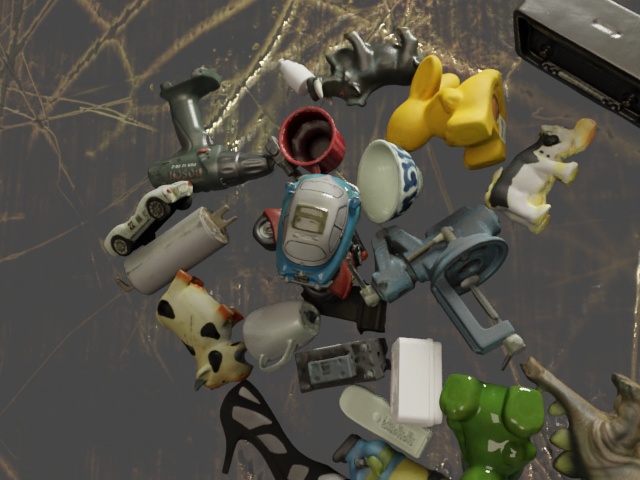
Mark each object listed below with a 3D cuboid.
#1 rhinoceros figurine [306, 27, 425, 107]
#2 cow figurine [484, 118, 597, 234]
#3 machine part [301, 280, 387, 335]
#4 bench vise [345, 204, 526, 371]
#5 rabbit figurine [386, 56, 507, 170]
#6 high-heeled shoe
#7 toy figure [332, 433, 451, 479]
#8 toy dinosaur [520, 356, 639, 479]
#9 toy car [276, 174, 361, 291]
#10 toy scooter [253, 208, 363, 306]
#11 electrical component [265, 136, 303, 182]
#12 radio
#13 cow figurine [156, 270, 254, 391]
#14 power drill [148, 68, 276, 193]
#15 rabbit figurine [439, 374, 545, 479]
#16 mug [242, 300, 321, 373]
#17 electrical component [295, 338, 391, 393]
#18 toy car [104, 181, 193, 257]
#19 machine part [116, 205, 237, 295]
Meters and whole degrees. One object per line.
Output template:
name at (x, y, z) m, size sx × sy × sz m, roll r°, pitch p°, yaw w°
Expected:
rhinoceros figurine at (0.072, -0.265, 0.849) m, size 0.190 × 0.073 × 0.112 m, roll -7°, pitch 91°, yaw 16°
cow figurine at (0.306, -0.102, 0.746) m, size 0.098 × 0.068 × 0.167 m, roll 32°, pitch 92°, yaw 26°
machine part at (0.036, 0.098, 0.820) m, size 0.139 × 0.039 × 0.084 m, roll 9°, pitch 90°, yaw 18°
bench vise at (0.174, 0.063, 0.724) m, size 0.224 × 0.128 × 0.241 m, roll -26°, pitch 54°, yaw -6°
rabbit figurine at (0.173, -0.183, 0.780) m, size 0.173 × 0.122 × 0.162 m, roll -9°, pitch 75°, yaw 37°
high-heeled shoe at (-0.037, 0.303, 0.813) m, size 0.249 × 0.086 × 0.145 m, roll 13°, pitch 55°, yaw 3°
toy figure at (0.107, 0.331, 0.734) m, size 0.180 × 0.082 × 0.089 m, roll 32°, pitch 110°, yaw 27°
toy dinosaur at (0.414, 0.324, 0.627) m, size 0.472 × 0.105 × 0.198 m, roll 45°, pitch 105°, yaw 28°
toy car at (-0.009, -0.021, 0.707) m, size 0.109 × 0.103 × 0.161 m, roll 15°, pitch 76°, yaw 10°
toy scooter at (-0.002, -0.002, 0.791) m, size 0.135 × 0.075 × 0.184 m, roll -46°, pitch 74°, yaw 2°
electrical component at (-0.063, -0.136, 0.874) m, size 0.021 × 0.063 × 0.094 m, roll -37°, pitch 71°, yaw 11°
radio at (0.369, -0.244, 0.708) m, size 0.230 × 0.131 × 0.073 m, roll 42°, pitch 96°, yaw 19°
cow figurine at (-0.186, 0.154, 0.863) m, size 0.195 × 0.085 × 0.127 m, roll 38°, pitch 89°, yaw 17°
power drill at (-0.193, -0.182, 0.925) m, size 0.232 × 0.086 × 0.207 m, roll -14°, pitch 85°, yaw 19°
rabbit figurine at (0.205, 0.272, 0.675) m, size 0.121 × 0.159 × 0.170 m, roll 9°, pitch 66°, yaw 21°
mug at (-0.055, 0.138, 0.796) m, size 0.107 × 0.080 × 0.109 m, roll -29°, pitch 32°, yaw 33°
electrical component at (0.031, 0.175, 0.759) m, size 0.115 × 0.134 × 0.058 m, roll -17°, pitch 77°, yaw 18°
toy car at (-0.289, -0.036, 0.905) m, size 0.202 × 0.073 × 0.056 m, roll -38°, pitch 90°, yaw 30°
machine part at (-0.241, 0.020, 0.905) m, size 0.243 × 0.079 × 0.079 m, roll -34°, pitch 73°, yaw 11°
